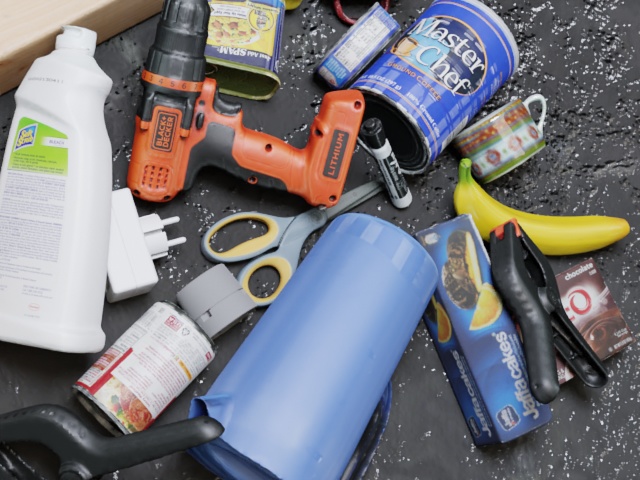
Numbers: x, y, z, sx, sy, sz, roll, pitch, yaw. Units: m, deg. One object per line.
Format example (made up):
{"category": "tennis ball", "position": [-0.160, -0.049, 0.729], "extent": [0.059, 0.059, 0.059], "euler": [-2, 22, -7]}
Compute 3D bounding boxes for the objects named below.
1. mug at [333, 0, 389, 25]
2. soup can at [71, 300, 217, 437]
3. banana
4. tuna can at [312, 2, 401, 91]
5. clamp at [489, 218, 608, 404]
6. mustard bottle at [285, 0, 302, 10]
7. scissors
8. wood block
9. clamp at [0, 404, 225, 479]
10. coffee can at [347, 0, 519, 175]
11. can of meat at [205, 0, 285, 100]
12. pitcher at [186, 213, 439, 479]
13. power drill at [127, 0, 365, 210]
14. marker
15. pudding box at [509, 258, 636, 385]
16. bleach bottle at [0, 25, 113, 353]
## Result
{"category": "mug", "position": [0.039, -0.260, 1.008], "extent": [0.081, 0.093, 0.117], "euler": [-7, 115, -14]}
{"category": "soup can", "position": [-0.142, 0.107, 0.865], "extent": [0.068, 0.069, 0.102], "euler": [45, 68, -3]}
{"category": "banana", "position": [0.198, -0.017, 1.004], "extent": [0.197, 0.070, 0.037], "euler": [17, 47, -24]}
{"category": "tuna can", "position": [0.034, -0.176, 0.979], "extent": [0.034, 0.086, 0.086], "euler": [44, 68, -5]}
{"category": "clamp", "position": [0.188, 0.064, 0.933], "extent": [0.120, 0.039, 0.171], "euler": [-12, 72, -60]}
{"category": "mustard bottle", "position": [-0.055, -0.315, 0.999], "extent": [0.096, 0.058, 0.191], "euler": [6, 75, -11]}
{"category": "scissors", "position": [-0.006, 0.001, 0.960], "extent": [0.201, 0.016, 0.096], "euler": [-12, 79, -19]}
{"category": "wood block", "position": [-0.234, -0.203, 0.900], "extent": [0.205, 0.090, 0.091], "euler": [-34, 88, -21]}
{"category": "clamp", "position": [-0.173, 0.173, 0.809], "extent": [0.210, 0.036, 0.165], "euler": [25, 106, 12]}
{"category": "coffee can", "position": [0.101, -0.144, 0.983], "extent": [0.103, 0.103, 0.140], "euler": [44, 69, -3]}
{"category": "can of meat", "position": [-0.083, -0.182, 0.960], "extent": [0.102, 0.058, 0.084], "euler": [10, 73, -15]}
{"category": "pitcher", "position": [0.005, 0.106, 0.889], "extent": [0.145, 0.149, 0.242], "euler": [30, 66, 8]}
{"category": "power drill", "position": [-0.061, -0.110, 0.908], "extent": [0.187, 0.057, 0.184], "euler": [11, 108, -10]}
{"category": "marker", "position": [0.060, -0.068, 0.950], "extent": [0.020, 0.121, 0.020], "euler": [-10, 56, 14]}
{"category": "pudding box", "position": [0.226, 0.081, 1.002], "extent": [0.113, 0.039, 0.090], "euler": [-25, 85, -21]}
{"category": "bleach bottle", "position": [-0.203, -0.042, 0.842], "extent": [0.103, 0.068, 0.251], "euler": [8, 88, 18]}
